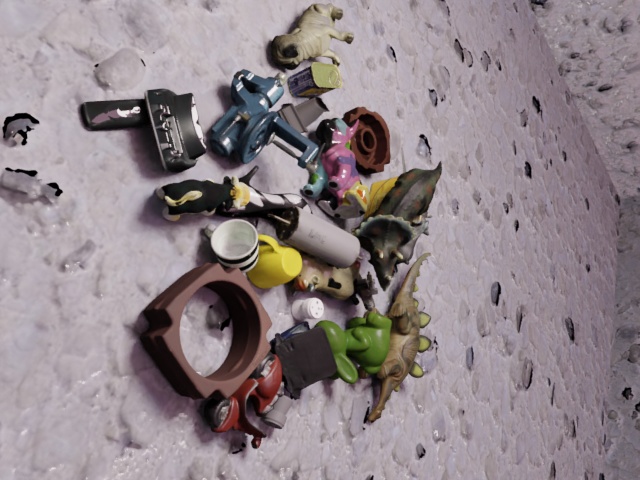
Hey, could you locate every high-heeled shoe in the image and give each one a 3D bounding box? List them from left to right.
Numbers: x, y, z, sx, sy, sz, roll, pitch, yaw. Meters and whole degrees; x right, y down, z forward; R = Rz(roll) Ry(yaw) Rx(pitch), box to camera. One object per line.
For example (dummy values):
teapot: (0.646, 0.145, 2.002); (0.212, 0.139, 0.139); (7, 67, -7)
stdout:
high-heeled shoe: (-0.102, -0.039, 1.089); (0.248, 0.086, 0.145); (47, 54, -24)

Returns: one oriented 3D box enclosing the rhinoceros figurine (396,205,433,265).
rhinoceros figurine: (0.234, -0.023, 1.424); (0.073, 0.112, 0.190); (43, 61, -30)

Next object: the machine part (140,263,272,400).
machine part: (-0.194, 0.158, 0.939); (0.201, 0.087, 0.200); (-47, 116, -43)

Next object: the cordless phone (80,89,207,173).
cordless phone: (-0.301, -0.182, 0.919); (0.184, 0.089, 0.146); (-15, 93, -37)

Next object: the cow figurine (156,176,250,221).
cow figurine: (-0.196, -0.080, 0.948); (0.167, 0.098, 0.068); (-11, 91, -24)

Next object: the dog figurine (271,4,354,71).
dog figurine: (-0.043, -0.482, 1.247); (0.190, 0.121, 0.172); (-13, 57, -31)

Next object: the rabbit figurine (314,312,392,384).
rabbit figurine: (0.056, 0.234, 1.197); (0.170, 0.121, 0.159); (14, 78, -26)

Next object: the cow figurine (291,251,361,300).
cow figurine: (0.004, 0.077, 1.177); (0.194, 0.085, 0.127); (30, 54, -40)

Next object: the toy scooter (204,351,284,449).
toy scooter: (-0.122, 0.302, 0.993); (0.184, 0.075, 0.135); (-46, 114, -39)

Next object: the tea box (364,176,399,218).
tea box: (0.173, -0.072, 1.379); (0.068, 0.098, 0.169); (39, 54, -37)

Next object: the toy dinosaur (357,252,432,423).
toy dinosaur: (0.202, 0.224, 1.346); (0.198, 0.105, 0.471); (36, 66, -46)

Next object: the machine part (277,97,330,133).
machine part: (-0.038, -0.290, 1.235); (0.139, 0.039, 0.084); (-37, 98, -38)

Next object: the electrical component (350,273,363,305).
electrical component: (0.077, 0.106, 1.291); (0.063, 0.021, 0.094); (-48, 117, -41)

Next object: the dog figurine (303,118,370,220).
dog figurine: (0.053, -0.180, 1.268); (0.191, 0.109, 0.219); (38, 53, -35)

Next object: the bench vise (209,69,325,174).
bench vise: (-0.093, -0.223, 1.075); (0.241, 0.128, 0.223); (35, 58, 4)

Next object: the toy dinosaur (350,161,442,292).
toy dinosaur: (0.194, -0.082, 1.214); (0.131, 0.192, 0.405); (36, 70, -3)

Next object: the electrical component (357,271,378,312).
electrical component: (0.112, 0.116, 1.242); (0.102, 0.045, 0.078); (-55, 123, -84)

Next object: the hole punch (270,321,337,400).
hole punch: (-0.041, 0.235, 1.101); (0.116, 0.092, 0.142); (-19, 99, -18)

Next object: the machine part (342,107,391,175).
machine part: (0.113, -0.252, 1.384); (0.179, 0.056, 0.179); (11, 74, -45)

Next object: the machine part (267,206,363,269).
machine part: (-0.002, -0.003, 1.088); (0.243, 0.079, 0.079); (27, 62, -36)
